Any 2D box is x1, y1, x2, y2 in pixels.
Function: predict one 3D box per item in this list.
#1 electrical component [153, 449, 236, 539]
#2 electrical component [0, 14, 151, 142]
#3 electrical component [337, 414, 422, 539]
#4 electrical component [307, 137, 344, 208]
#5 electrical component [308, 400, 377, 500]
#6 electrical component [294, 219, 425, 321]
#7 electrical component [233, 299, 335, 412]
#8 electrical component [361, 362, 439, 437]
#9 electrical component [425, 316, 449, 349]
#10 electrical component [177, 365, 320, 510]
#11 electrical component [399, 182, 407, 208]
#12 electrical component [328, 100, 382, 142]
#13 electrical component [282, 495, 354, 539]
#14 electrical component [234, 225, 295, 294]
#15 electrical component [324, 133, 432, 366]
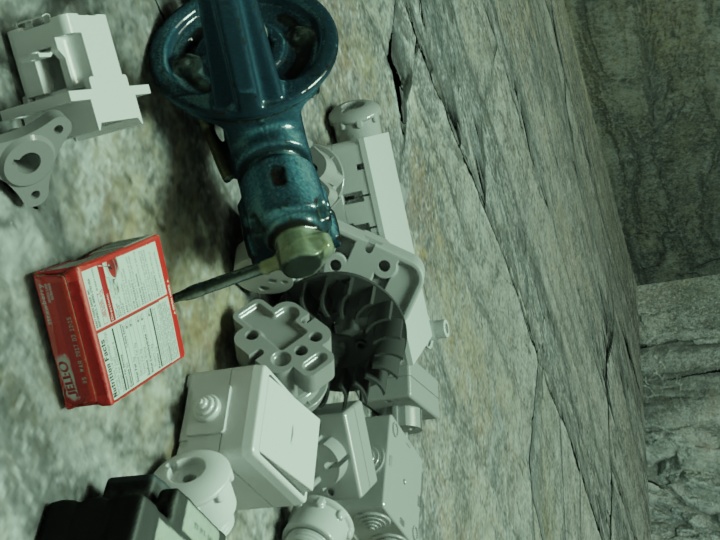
[{"bbox_3d":[-0.092,0.138,0.617,0.048,0.048,0.062,-68,151,-55],"label":"electrical component"},{"bbox_3d":[-0.150,-0.100,0.562,0.081,0.042,0.063,-34,112,-70],"label":"electrical component"},{"bbox_3d":[0.015,0.176,0.887,0.099,0.048,0.099,59,29,-46],"label":"electrical component"},{"bbox_3d":[-0.045,-0.070,0.807,0.078,0.058,0.057,45,9,17],"label":"electrical component"},{"bbox_3d":[-0.026,0.139,0.790,0.077,0.047,0.065,-24,104,-69],"label":"electrical component"},{"bbox_3d":[0.000,0.000,0.824,0.059,0.095,0.053,-61,176,-81],"label":"electrical component"},{"bbox_3d":[-0.051,0.064,0.726,0.058,0.078,0.057,-35,144,-30],"label":"electrical component"},{"bbox_3d":[0.037,0.127,0.972,0.083,0.047,0.075,44,41,-59],"label":"electrical component"},{"bbox_3d":[0.053,0.060,1.024,0.048,0.062,0.048,-9,90,-70],"label":"electrical component"},{"bbox_3d":[-0.069,0.102,0.667,0.096,0.061,0.061,57,31,-49],"label":"electrical component"},{"bbox_3d":[0.017,-0.047,0.999,0.081,0.043,0.043,-74,148,-50],"label":"electrical component"},{"bbox_3d":[-0.001,-0.122,0.986,0.048,0.048,0.062,-66,149,-57],"label":"electrical component"},{"bbox_3d":[-0.035,0.191,0.749,0.062,0.048,0.048,-55,132,-54],"label":"electrical component"},{"bbox_3d":[-0.065,-0.017,0.757,0.045,0.045,0.055,52,35,-54],"label":"electrical component"},{"bbox_3d":[0.005,-0.017,0.911,0.105,0.060,0.186,-38,116,-75],"label":"electrical component"}]
